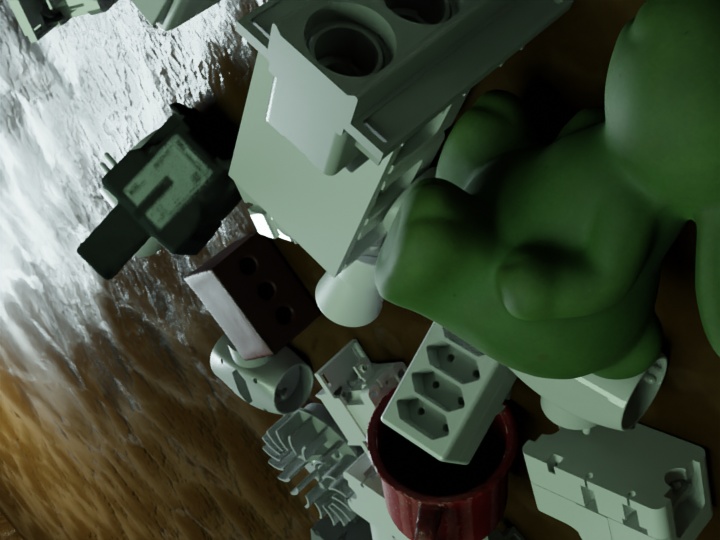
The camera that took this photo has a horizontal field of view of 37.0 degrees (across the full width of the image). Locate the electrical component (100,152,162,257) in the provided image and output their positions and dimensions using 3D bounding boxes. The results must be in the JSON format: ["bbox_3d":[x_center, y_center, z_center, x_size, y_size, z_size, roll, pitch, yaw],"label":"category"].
[{"bbox_3d":[-0.174,-0.056,0.834,0.079,0.043,0.077,51,151,0],"label":"electrical component"}]

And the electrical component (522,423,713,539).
[{"bbox_3d":[0.143,0.120,0.596,0.089,0.050,0.055,18,138,43],"label":"electrical component"}]

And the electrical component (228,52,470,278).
[{"bbox_3d":[-0.007,-0.077,0.565,0.089,0.062,0.150,44,150,10],"label":"electrical component"}]

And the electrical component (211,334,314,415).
[{"bbox_3d":[-0.082,0.067,0.848,0.077,0.043,0.079,24,141,38],"label":"electrical component"}]

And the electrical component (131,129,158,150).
[{"bbox_3d":[-0.141,-0.066,0.768,0.047,0.055,0.055,45,150,1],"label":"electrical component"}]

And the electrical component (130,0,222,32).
[{"bbox_3d":[-0.095,-0.180,0.569,0.061,0.061,0.096,50,150,-1],"label":"electrical component"}]

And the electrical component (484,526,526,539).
[{"bbox_3d":[0.100,0.219,0.774,0.066,0.048,0.055,50,143,1],"label":"electrical component"}]

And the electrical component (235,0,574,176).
[{"bbox_3d":[0.018,-0.097,0.448,0.079,0.121,0.063,43,152,11],"label":"electrical component"}]

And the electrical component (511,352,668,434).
[{"bbox_3d":[0.115,0.057,0.569,0.077,0.044,0.079,31,145,31],"label":"electrical component"}]

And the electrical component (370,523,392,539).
[{"bbox_3d":[0.043,0.203,0.832,0.079,0.044,0.077,28,143,33],"label":"electrical component"}]

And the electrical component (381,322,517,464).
[{"bbox_3d":[0.065,0.067,0.629,0.047,0.083,0.076,30,-177,31],"label":"electrical component"}]

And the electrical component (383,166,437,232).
[{"bbox_3d":[0.058,-0.022,0.557,0.077,0.044,0.079,44,150,11],"label":"electrical component"}]

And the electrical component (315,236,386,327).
[{"bbox_3d":[0.000,0.000,0.666,0.044,0.044,0.065,41,145,15],"label":"electrical component"}]

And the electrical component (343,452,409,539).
[{"bbox_3d":[0.041,0.163,0.778,0.089,0.056,0.050,29,144,32],"label":"electrical component"}]

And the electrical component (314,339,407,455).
[{"bbox_3d":[0.011,0.092,0.753,0.064,0.042,0.081,-11,115,55],"label":"electrical component"}]

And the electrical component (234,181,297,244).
[{"bbox_3d":[-0.043,-0.045,0.668,0.055,0.048,0.066,20,139,53],"label":"electrical component"}]

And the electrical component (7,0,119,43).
[{"bbox_3d":[-0.184,-0.181,0.678,0.064,0.081,0.042,-7,123,23],"label":"electrical component"}]
